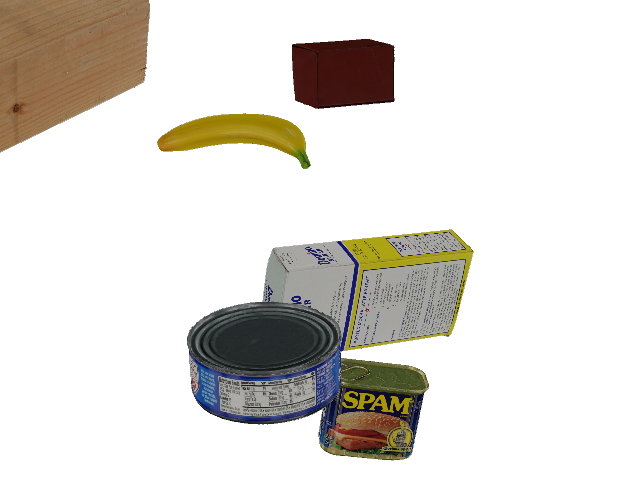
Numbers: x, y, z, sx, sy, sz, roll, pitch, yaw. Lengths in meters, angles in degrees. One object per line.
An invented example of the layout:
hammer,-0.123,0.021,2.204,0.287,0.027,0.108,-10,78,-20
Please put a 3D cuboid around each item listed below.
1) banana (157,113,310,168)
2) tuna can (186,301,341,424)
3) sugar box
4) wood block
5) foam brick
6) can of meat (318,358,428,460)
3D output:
banana,-0.100,-0.129,1.312,0.198,0.037,0.069,6,40,15
tuna can,-0.031,0.067,0.596,0.086,0.034,0.086,-1,22,0
sugar box,0.038,0.045,0.913,0.176,0.093,0.048,-4,32,-23
wood block,-0.250,-0.155,0.912,0.090,0.091,0.205,31,42,22
foam brick,0.020,-0.148,0.942,0.078,0.051,0.053,-8,20,-23
can of meat,0.052,0.173,1.085,0.102,0.084,0.057,7,19,-6
